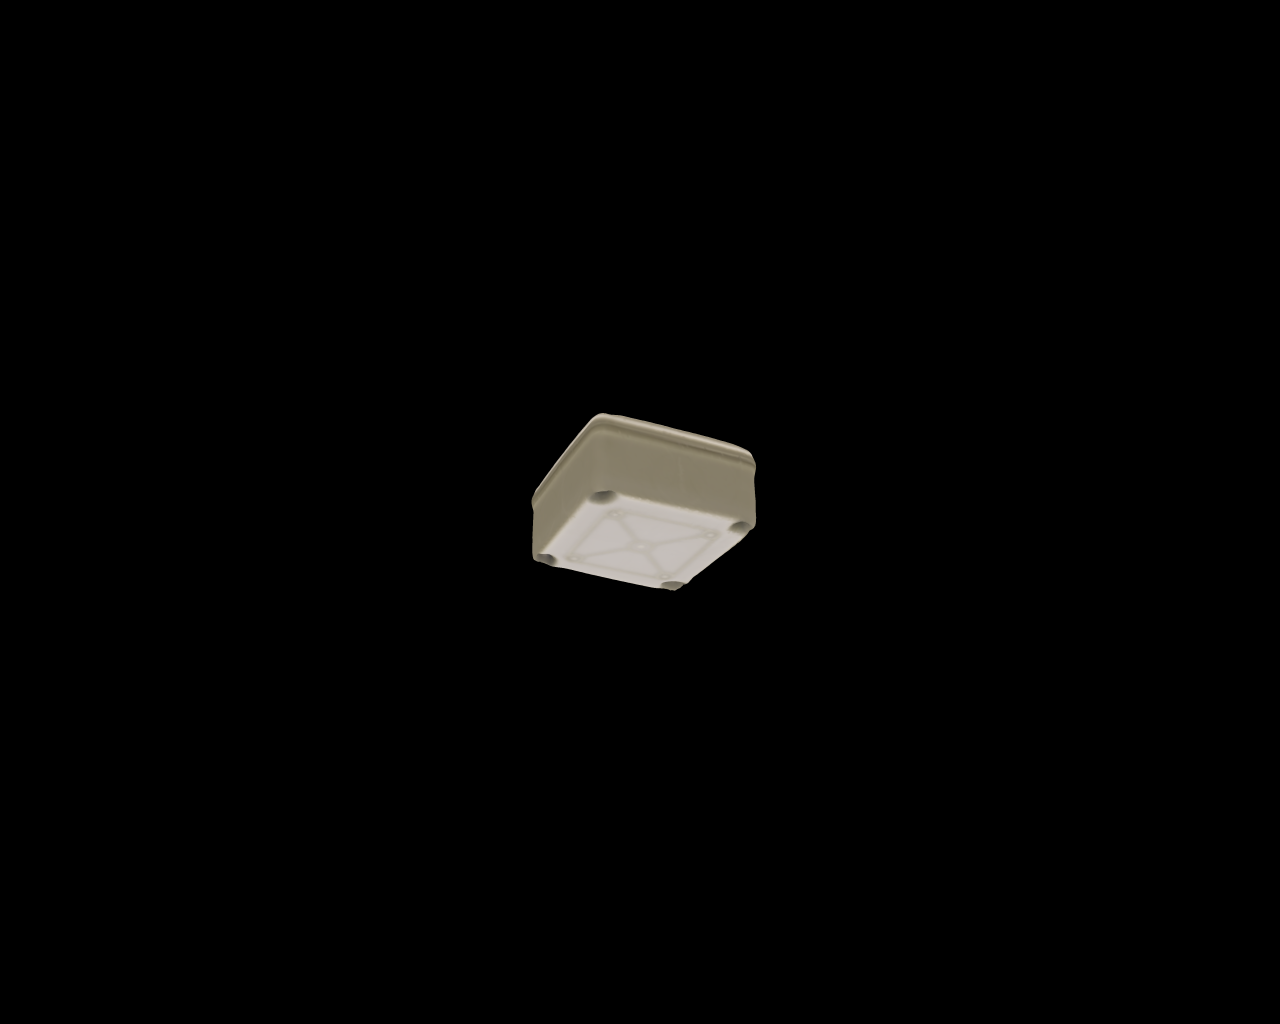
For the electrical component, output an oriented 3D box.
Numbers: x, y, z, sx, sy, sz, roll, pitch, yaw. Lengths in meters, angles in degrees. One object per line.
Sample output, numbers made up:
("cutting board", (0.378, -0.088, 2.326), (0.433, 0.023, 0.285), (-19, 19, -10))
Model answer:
("electrical component", (0.001, -0.003, 0.650), (0.109, 0.056, 0.108), (13, -32, -22))
